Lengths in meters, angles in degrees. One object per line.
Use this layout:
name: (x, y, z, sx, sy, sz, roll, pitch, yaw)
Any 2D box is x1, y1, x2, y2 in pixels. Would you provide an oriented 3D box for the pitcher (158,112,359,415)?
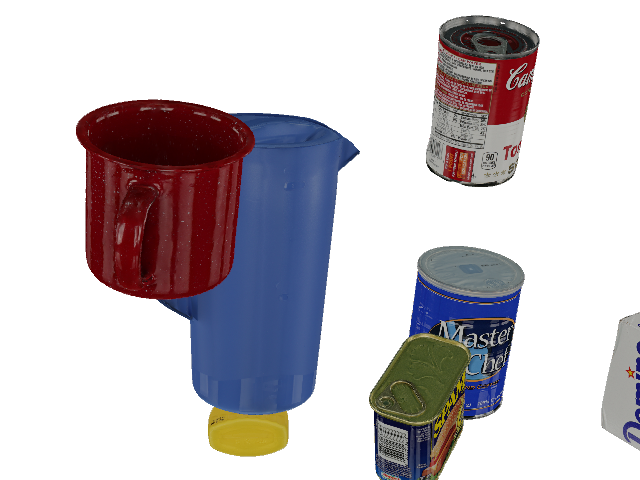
pitcher: (-0.063, 0.018, 0.896, 0.149, 0.243, 0.144, 12, 19, 25)

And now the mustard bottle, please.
mustard bottle: (-0.088, 0.194, 1.347, 0.096, 0.058, 0.191, -2, 26, 0)

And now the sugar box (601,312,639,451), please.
sugar box: (0.274, 0.123, 0.718, 0.048, 0.093, 0.176, -15, 29, -37)

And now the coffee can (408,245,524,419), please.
coffee can: (0.138, 0.089, 1.050, 0.103, 0.140, 0.103, 4, 23, -2)

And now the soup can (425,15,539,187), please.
soup can: (0.111, -0.097, 0.748, 0.068, 0.102, 0.068, 3, 33, -2)

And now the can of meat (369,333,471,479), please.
can of meat: (0.081, 0.140, 0.862, 0.057, 0.084, 0.102, 14, 39, 23)

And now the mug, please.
mug: (-0.086, -0.016, 0.565, 0.093, 0.081, 0.117, 8, 28, 1)
